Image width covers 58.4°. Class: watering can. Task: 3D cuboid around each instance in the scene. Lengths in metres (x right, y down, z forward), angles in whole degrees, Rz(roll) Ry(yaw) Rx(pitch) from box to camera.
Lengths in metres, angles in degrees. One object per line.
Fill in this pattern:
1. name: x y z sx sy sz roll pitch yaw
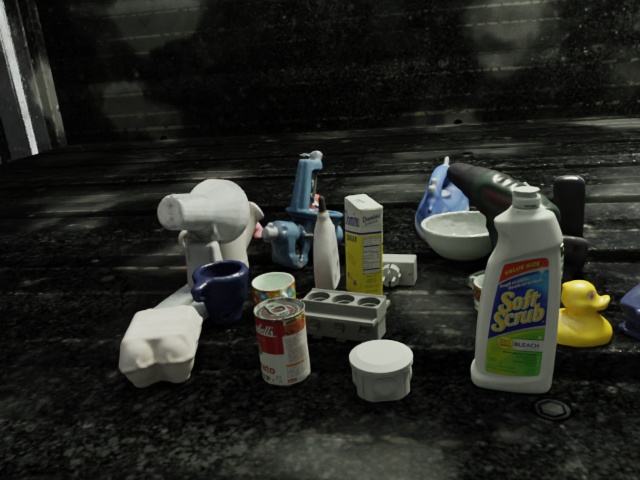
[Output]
1. watering can: -0.198 -0.029 1.150 0.100 0.194 0.173 9 23 35

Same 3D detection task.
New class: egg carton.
1. egg carton: -0.227 0.149 0.828 0.107 0.069 0.150 -6 19 -5

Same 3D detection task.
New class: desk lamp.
1. desk lamp: -0.210 0.009 1.012 0.117 0.214 0.203 3 20 21

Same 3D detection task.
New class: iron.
1. iron: 0.278 -0.102 1.335 0.118 0.141 0.259 3 20 21

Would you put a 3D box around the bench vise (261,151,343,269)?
1. bench vise: -0.028 -0.062 1.167 0.121 0.220 0.208 4 20 24

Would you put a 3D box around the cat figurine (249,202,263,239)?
1. cat figurine: -0.195 -0.050 1.333 0.067 0.118 0.128 8 23 34

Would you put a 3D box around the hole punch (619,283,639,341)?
1. hole punch: 0.482 0.094 0.786 0.101 0.091 0.108 -12 20 -21

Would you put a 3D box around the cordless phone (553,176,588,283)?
1. cordless phone: 0.397 -0.026 1.014 0.147 0.185 0.094 4 21 24

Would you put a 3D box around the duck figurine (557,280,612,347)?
1. duck figurine: 0.358 0.098 0.810 0.104 0.086 0.078 2 20 20

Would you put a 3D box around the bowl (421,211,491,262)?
1. bowl: 0.285 -0.001 1.139 0.167 0.075 0.167 -4 19 2

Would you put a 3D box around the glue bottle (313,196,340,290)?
1. glue bottle: 0.010 0.004 1.037 0.037 0.173 0.078 0 19 13

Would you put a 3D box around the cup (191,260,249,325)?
1. cup: -0.164 0.095 0.933 0.091 0.095 0.118 4 21 25

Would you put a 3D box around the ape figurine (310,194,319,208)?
1. ape figurine: -0.007 -0.065 1.372 0.077 0.092 0.076 3 20 23

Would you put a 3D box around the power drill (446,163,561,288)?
1. power drill: 0.297 -0.016 0.970 0.076 0.208 0.228 -15 21 -28

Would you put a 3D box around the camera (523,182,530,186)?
1. camera: 0.417 -0.069 1.268 0.142 0.101 0.137 6 21 28
